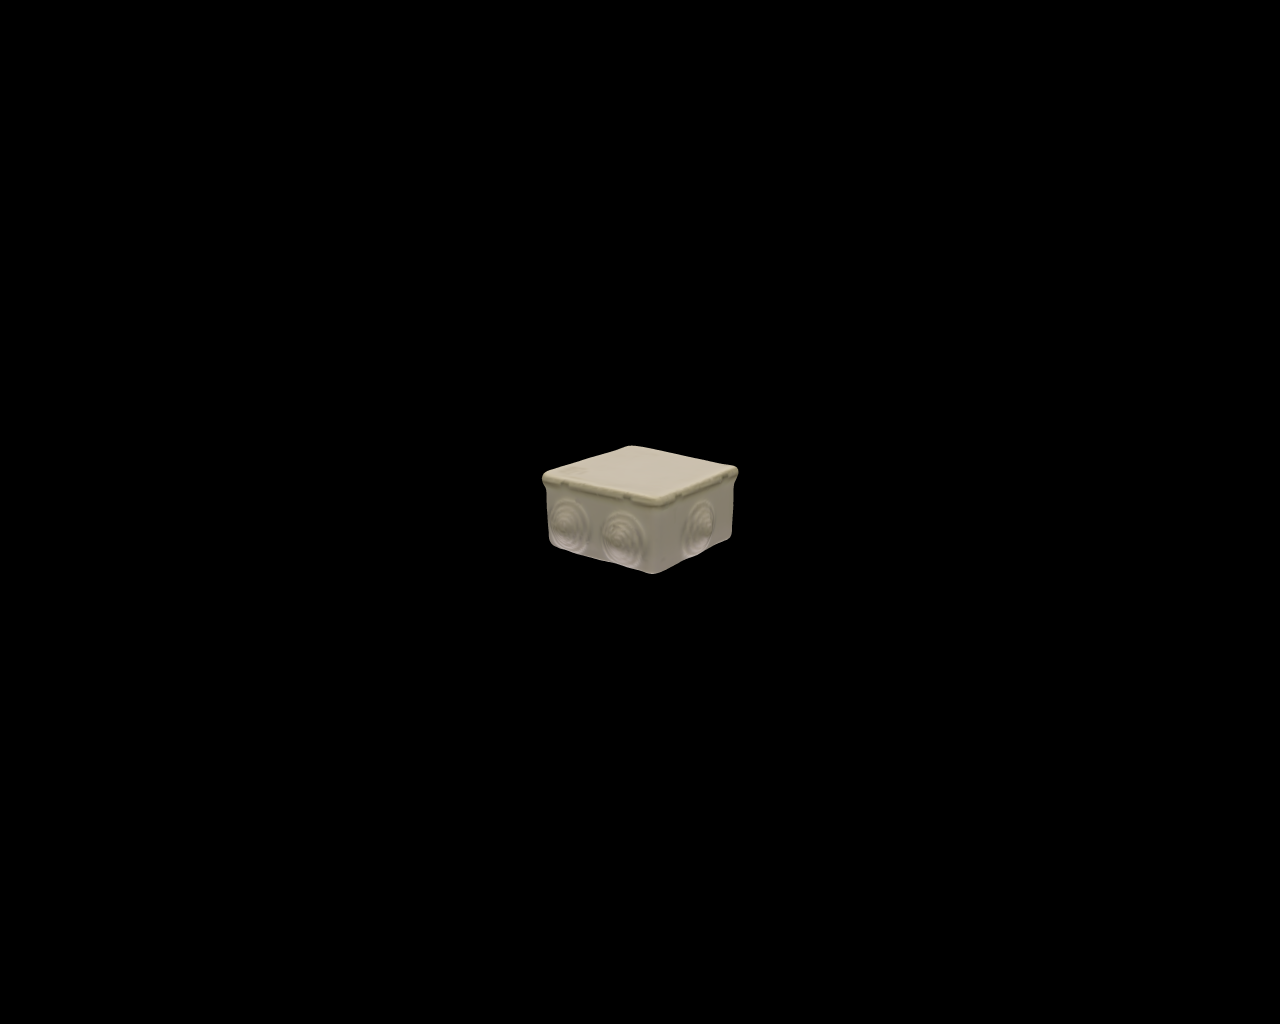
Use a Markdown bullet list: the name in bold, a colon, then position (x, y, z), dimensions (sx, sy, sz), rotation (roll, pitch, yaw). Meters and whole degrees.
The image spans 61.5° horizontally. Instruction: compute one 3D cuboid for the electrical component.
- **electrical component**: position (0.001, -0.003, 0.650), dimensions (0.100, 0.048, 0.100), rotation (14, 22, 36)
